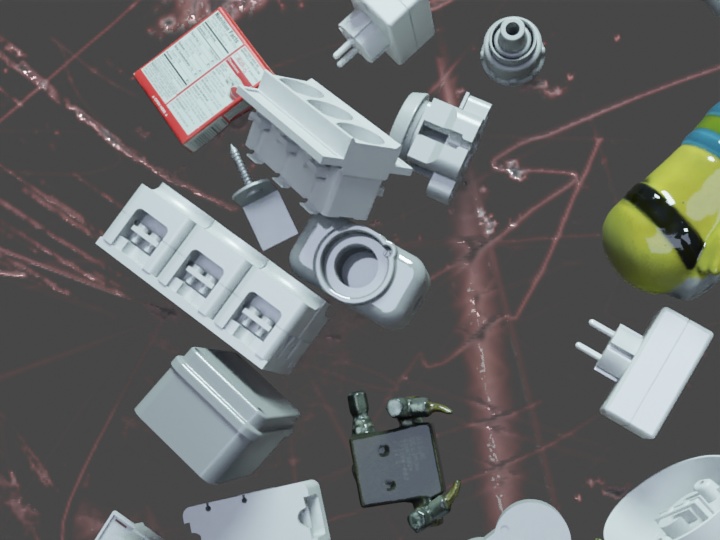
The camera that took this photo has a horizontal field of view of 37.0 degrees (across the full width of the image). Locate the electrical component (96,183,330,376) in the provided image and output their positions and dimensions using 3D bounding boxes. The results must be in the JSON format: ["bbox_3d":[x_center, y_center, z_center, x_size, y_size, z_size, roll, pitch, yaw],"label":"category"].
[{"bbox_3d":[-0.100,0.005,0.776,0.150,0.089,0.061,36,88,11],"label":"electrical component"}]

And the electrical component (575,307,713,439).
[{"bbox_3d":[0.188,0.063,0.748,0.076,0.047,0.083,30,87,11],"label":"electrical component"}]

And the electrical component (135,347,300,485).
[{"bbox_3d":[-0.095,0.099,0.750,0.078,0.113,0.057,42,92,11],"label":"electrical component"}]

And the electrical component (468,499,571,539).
[{"bbox_3d":[0.082,0.210,0.727,0.138,0.073,0.052,-38,78,1],"label":"electrical component"}]

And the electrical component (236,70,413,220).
[{"bbox_3d":[-0.031,-0.088,0.768,0.121,0.079,0.063,43,120,43],"label":"electrical component"}]

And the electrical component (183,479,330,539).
[{"bbox_3d":[-0.071,0.182,0.762,0.089,0.055,0.050,-14,80,6],"label":"electrical component"}]

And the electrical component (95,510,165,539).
[{"bbox_3d":[-0.159,0.212,0.767,0.081,0.064,0.042,31,86,12],"label":"electrical component"}]

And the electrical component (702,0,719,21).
[{"bbox_3d":[0.275,-0.189,0.777,0.044,0.044,0.065,-27,84,3],"label":"electrical component"}]

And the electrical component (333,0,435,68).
[{"bbox_3d":[0.010,-0.178,0.791,0.076,0.083,0.047,-43,79,0],"label":"electrical component"}]

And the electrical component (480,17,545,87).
[{"bbox_3d":[0.111,-0.165,0.785,0.048,0.062,0.048,-1,81,8],"label":"electrical component"}]

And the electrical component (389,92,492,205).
[{"bbox_3d":[0.055,-0.095,0.786,0.057,0.058,0.078,24,86,8],"label":"electrical component"}]

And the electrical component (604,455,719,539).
[{"bbox_3d":[0.217,0.167,0.705,0.099,0.099,0.064,-43,85,0],"label":"electrical component"}]

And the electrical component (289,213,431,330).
[{"bbox_3d":[0.000,0.000,0.778,0.095,0.059,0.053,30,87,11],"label":"electrical component"}]
